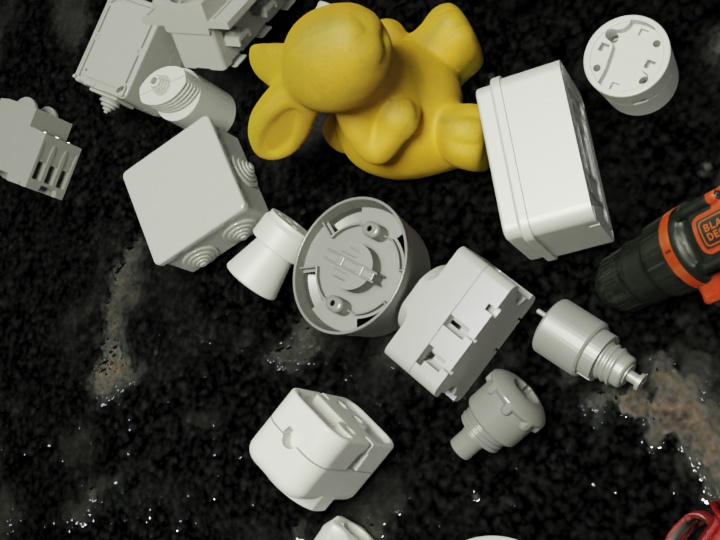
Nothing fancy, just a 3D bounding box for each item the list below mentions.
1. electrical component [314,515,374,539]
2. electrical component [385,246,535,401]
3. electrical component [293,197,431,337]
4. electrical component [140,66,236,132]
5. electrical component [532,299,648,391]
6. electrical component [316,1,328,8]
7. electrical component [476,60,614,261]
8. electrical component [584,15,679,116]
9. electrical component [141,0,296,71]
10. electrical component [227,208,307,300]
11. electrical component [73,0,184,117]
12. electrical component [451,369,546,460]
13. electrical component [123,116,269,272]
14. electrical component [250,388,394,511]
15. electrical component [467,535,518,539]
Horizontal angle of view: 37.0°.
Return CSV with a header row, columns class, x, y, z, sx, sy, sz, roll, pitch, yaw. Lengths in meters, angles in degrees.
class,x,y,z,sx,sy,sz,roll,pitch,yaw
electrical component,-0.019,0.203,0.733,0.043,0.043,0.062,38,98,28
electrical component,0.064,0.034,0.725,0.056,0.050,0.089,39,97,28
electrical component,0.000,0.000,0.757,0.099,0.064,0.099,-6,76,25
electrical component,-0.138,-0.135,0.848,0.043,0.081,0.043,-6,76,26
electrical component,0.147,0.051,0.686,0.078,0.040,0.040,34,95,28
electrical component,-0.023,-0.176,0.824,0.040,0.040,0.046,29,99,29
electrical component,0.121,-0.069,0.705,0.057,0.078,0.113,-15,72,20
electrical component,0.180,-0.132,0.707,0.055,0.047,0.055,-6,76,25
electrical component,-0.099,-0.211,0.827,0.079,0.063,0.121,10,48,28
electrical component,-0.066,-0.012,0.805,0.045,0.045,0.055,41,98,28
electrical component,-0.185,-0.171,0.891,0.062,0.061,0.096,24,90,29
electrical component,0.087,0.099,0.704,0.062,0.048,0.048,-45,63,18
electrical component,-0.126,-0.057,0.843,0.100,0.048,0.099,-32,66,17
electrical component,-0.028,0.122,0.726,0.054,0.095,0.059,42,99,27
electrical component,0.093,0.219,0.664,0.108,0.060,0.108,-6,76,25
